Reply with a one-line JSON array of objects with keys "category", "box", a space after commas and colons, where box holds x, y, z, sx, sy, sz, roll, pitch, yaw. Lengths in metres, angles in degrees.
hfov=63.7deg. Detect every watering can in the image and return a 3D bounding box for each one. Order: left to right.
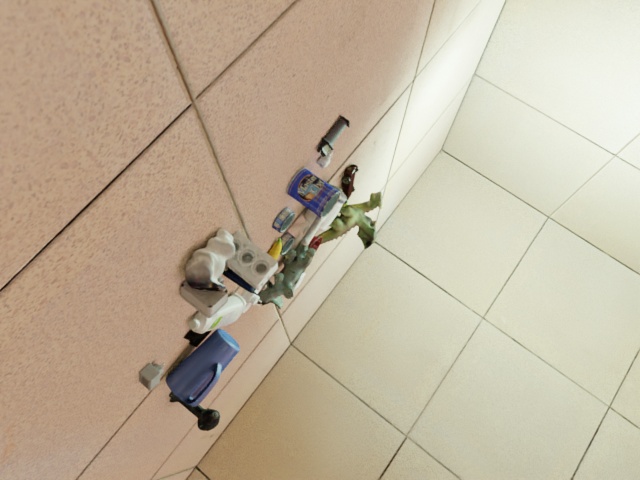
[{"category": "watering can", "box": [0.006, -0.095, 1.885, 0.222, 0.104, 0.351, -55, -173, 12]}]

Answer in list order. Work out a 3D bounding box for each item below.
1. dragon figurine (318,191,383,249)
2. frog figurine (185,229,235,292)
[{"category": "dragon figurine", "box": [0.135, -0.054, 2.268, 0.409, 0.244, 0.122, -57, 172, 3]}, {"category": "frog figurine", "box": [-0.282, 0.048, 1.324, 0.136, 0.122, 0.161, 39, 51, -69]}]
